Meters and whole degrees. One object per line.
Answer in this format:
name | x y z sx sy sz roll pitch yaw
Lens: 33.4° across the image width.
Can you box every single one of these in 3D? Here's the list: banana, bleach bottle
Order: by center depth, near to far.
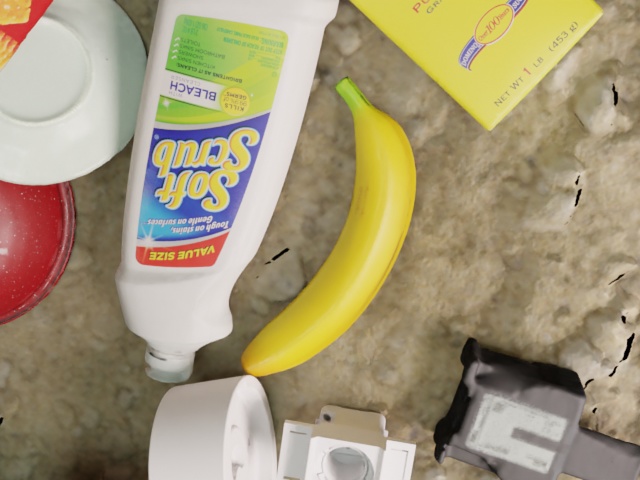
bleach bottle | -0.063 -0.032 0.636 0.102 0.068 0.251 13 106 4
banana | 0.013 0.004 0.651 0.070 0.037 0.198 24 103 18

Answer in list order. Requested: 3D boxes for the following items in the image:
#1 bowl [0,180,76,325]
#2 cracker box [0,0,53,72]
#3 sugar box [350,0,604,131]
bowl | -0.238 -0.013 0.662 0.162 0.055 0.162 1 103 5
cracker box | -0.253 -0.131 0.592 0.214 0.072 0.164 -47 66 15
sugar box | 0.063 -0.155 0.603 0.176 0.048 0.093 42 104 -5
